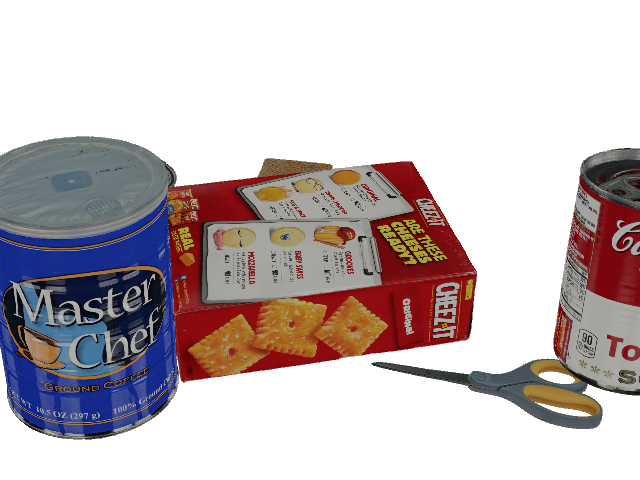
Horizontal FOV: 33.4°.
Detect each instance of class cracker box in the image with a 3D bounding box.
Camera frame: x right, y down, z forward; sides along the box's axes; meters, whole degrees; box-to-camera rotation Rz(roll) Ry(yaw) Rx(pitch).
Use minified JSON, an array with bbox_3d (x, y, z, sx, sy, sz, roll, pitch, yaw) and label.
[{"bbox_3d":[-0.011,0.018,0.805,0.213,0.072,0.164,-7,35,-10],"label":"cracker box"}]

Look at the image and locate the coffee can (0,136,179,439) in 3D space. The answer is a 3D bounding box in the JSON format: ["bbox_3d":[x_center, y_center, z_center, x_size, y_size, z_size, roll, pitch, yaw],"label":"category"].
[{"bbox_3d":[-0.134,0.026,0.605,0.103,0.140,0.103,1,32,-1],"label":"coffee can"}]

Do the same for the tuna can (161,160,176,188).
[{"bbox_3d":[-0.176,-0.051,0.973,0.086,0.034,0.086,13,27,-7],"label":"tuna can"}]

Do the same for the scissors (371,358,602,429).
[{"bbox_3d":[0.155,0.119,0.958,0.202,0.016,0.096,17,29,16],"label":"scissors"}]

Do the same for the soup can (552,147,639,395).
[{"bbox_3d":[0.153,0.015,0.518,0.068,0.102,0.068,2,27,-1],"label":"soup can"}]

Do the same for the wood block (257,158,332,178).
[{"bbox_3d":[-0.039,0.007,1.384,0.090,0.206,0.090,6,24,3],"label":"wood block"}]
